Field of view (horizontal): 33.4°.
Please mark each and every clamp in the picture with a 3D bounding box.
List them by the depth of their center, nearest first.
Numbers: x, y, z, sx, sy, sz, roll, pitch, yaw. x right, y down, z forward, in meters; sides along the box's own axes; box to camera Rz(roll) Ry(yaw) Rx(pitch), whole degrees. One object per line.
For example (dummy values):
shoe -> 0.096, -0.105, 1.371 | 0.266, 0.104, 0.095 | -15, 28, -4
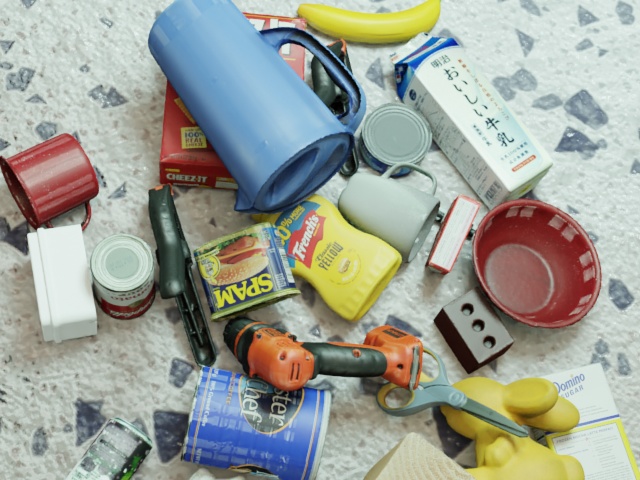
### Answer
clamp -> -0.157, 0.029, 1.176 | 0.036, 0.164, 0.210 | -16, 49, -2
clamp -> 0.019, -0.163, 1.288 | 0.039, 0.120, 0.171 | -7, 49, 25

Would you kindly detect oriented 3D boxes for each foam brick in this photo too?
foam brick -> 0.174, 0.104, 1.214 | 0.053, 0.051, 0.078 | -29, 76, -17

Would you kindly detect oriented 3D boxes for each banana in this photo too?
banana -> 0.072, -0.280, 1.358 | 0.197, 0.037, 0.069 | -8, 53, -12

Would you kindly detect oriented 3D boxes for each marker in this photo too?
marker -> 0.132, -0.037, 1.280 | 0.121, 0.020, 0.020 | 30, 68, 4

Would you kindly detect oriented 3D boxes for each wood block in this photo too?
wood block -> 0.080, 0.269, 1.056 | 0.090, 0.206, 0.090 | 37, 69, 7

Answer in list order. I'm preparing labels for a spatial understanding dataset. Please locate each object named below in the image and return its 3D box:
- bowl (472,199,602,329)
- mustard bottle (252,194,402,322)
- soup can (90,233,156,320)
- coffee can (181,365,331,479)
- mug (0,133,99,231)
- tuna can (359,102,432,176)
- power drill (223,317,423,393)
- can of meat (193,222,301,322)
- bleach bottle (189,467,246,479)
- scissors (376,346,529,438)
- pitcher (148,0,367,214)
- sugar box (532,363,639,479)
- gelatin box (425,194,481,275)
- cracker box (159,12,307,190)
bowl -> 0.242, 0.035, 1.241 | 0.162, 0.055, 0.162 | 6, 65, -14
mustard bottle -> -0.008, 0.001, 1.216 | 0.192, 0.058, 0.096 | 37, 94, 17
soup can -> -0.213, 0.041, 1.160 | 0.068, 0.102, 0.068 | 3, 69, -7
coffee can -> -0.067, 0.195, 1.120 | 0.140, 0.103, 0.103 | 12, 68, -3
mug -> -0.297, -0.058, 1.201 | 0.081, 0.093, 0.117 | -29, 106, -22
tuna can -> 0.091, -0.122, 1.299 | 0.086, 0.034, 0.086 | 2, 69, -7
power drill -> 0.001, 0.120, 1.146 | 0.187, 0.185, 0.057 | 2, 99, -23
can of meat -> -0.083, 0.036, 1.182 | 0.102, 0.057, 0.084 | -20, 82, 14
bleach bottle -> -0.033, 0.321, 1.096 | 0.251, 0.068, 0.102 | 40, 81, 10
scissors -> 0.129, 0.181, 1.138 | 0.096, 0.016, 0.202 | -43, 38, -1
pitcher -> -0.073, -0.162, 1.162 | 0.149, 0.145, 0.243 | -25, 70, -34
sugar box -> 0.293, 0.233, 1.185 | 0.093, 0.048, 0.176 | -11, 67, -11
gelatin box -> 0.151, -0.006, 1.229 | 0.030, 0.073, 0.089 | 23, 87, 3
cracker box -> -0.102, -0.167, 1.270 | 0.164, 0.072, 0.213 | 5, 68, -6
